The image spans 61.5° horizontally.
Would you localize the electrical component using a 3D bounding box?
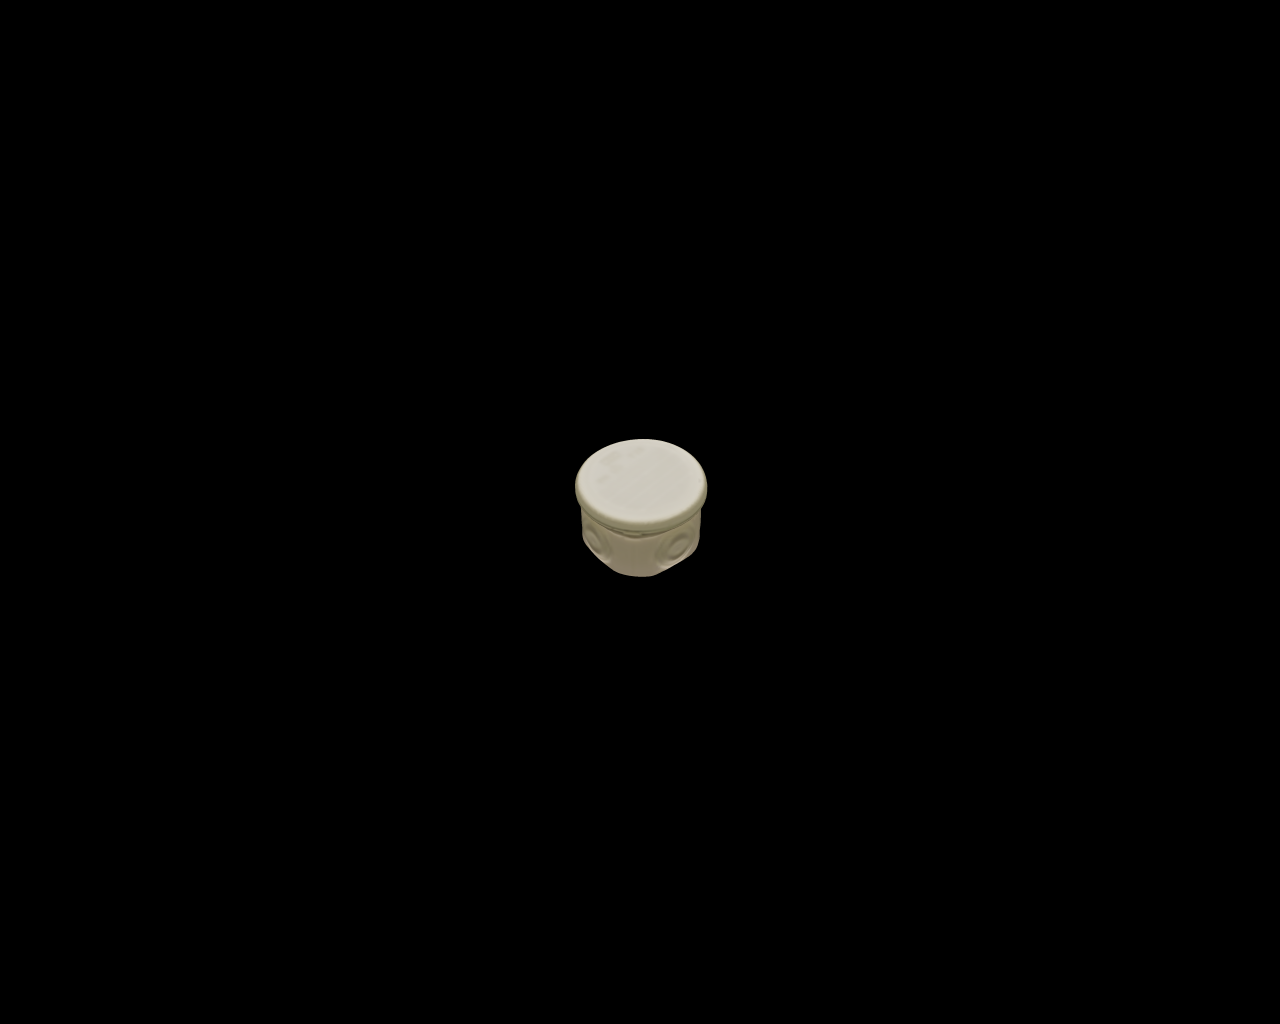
[{"bbox_3d":[0.001,-0.003,0.650,0.080,0.050,0.080,0,43,0],"label":"electrical component"}]
